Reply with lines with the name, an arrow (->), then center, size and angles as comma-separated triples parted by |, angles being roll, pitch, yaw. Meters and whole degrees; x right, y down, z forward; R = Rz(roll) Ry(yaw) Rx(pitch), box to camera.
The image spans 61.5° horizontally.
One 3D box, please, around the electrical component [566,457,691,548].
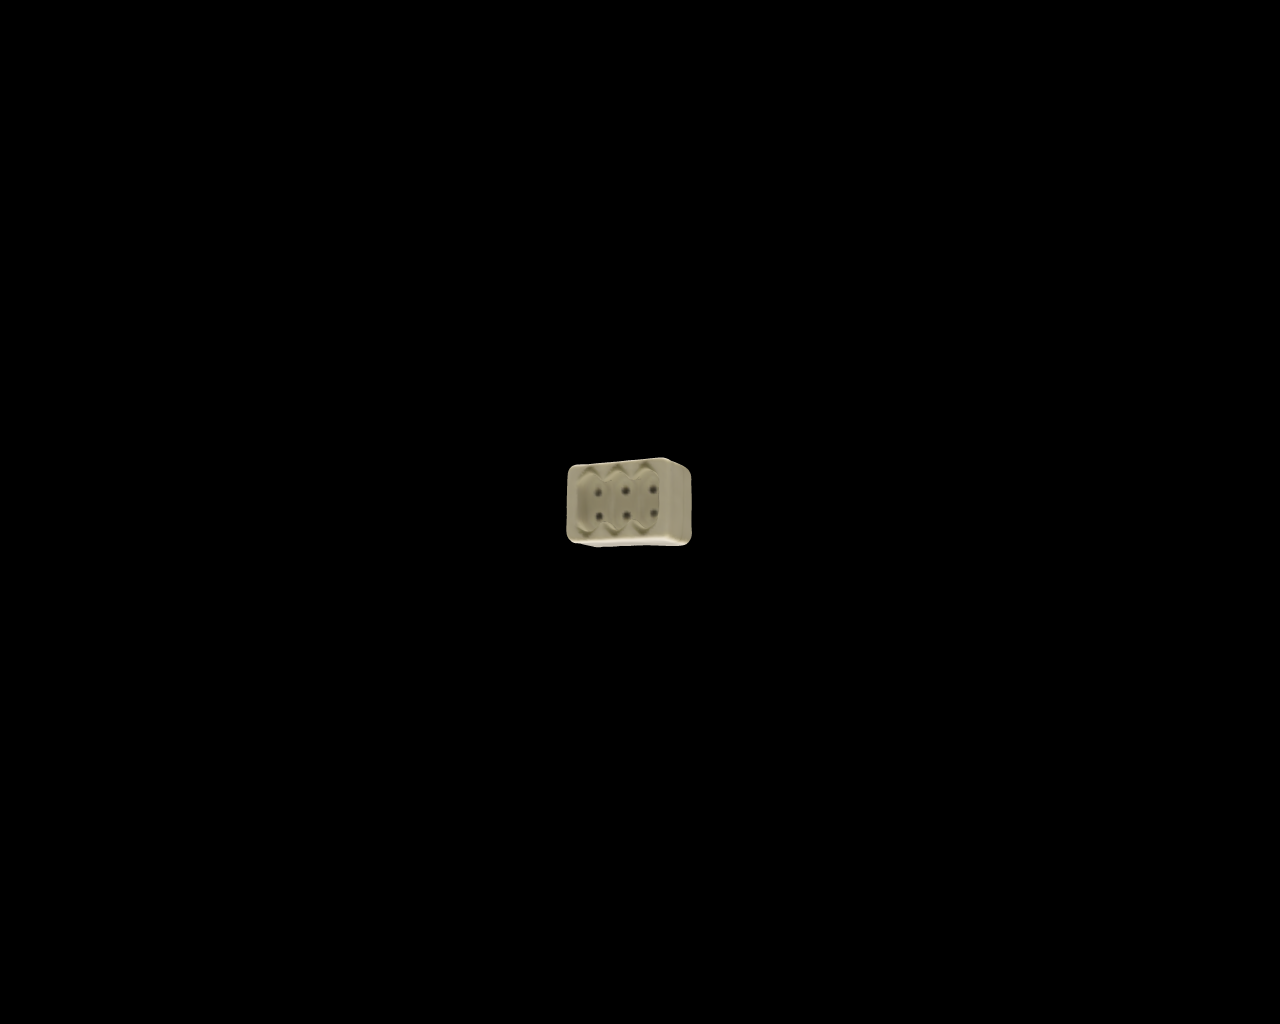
electrical component -> 0.001, -0.003, 0.650 | 0.066, 0.047, 0.077 | -3, -7, 22
